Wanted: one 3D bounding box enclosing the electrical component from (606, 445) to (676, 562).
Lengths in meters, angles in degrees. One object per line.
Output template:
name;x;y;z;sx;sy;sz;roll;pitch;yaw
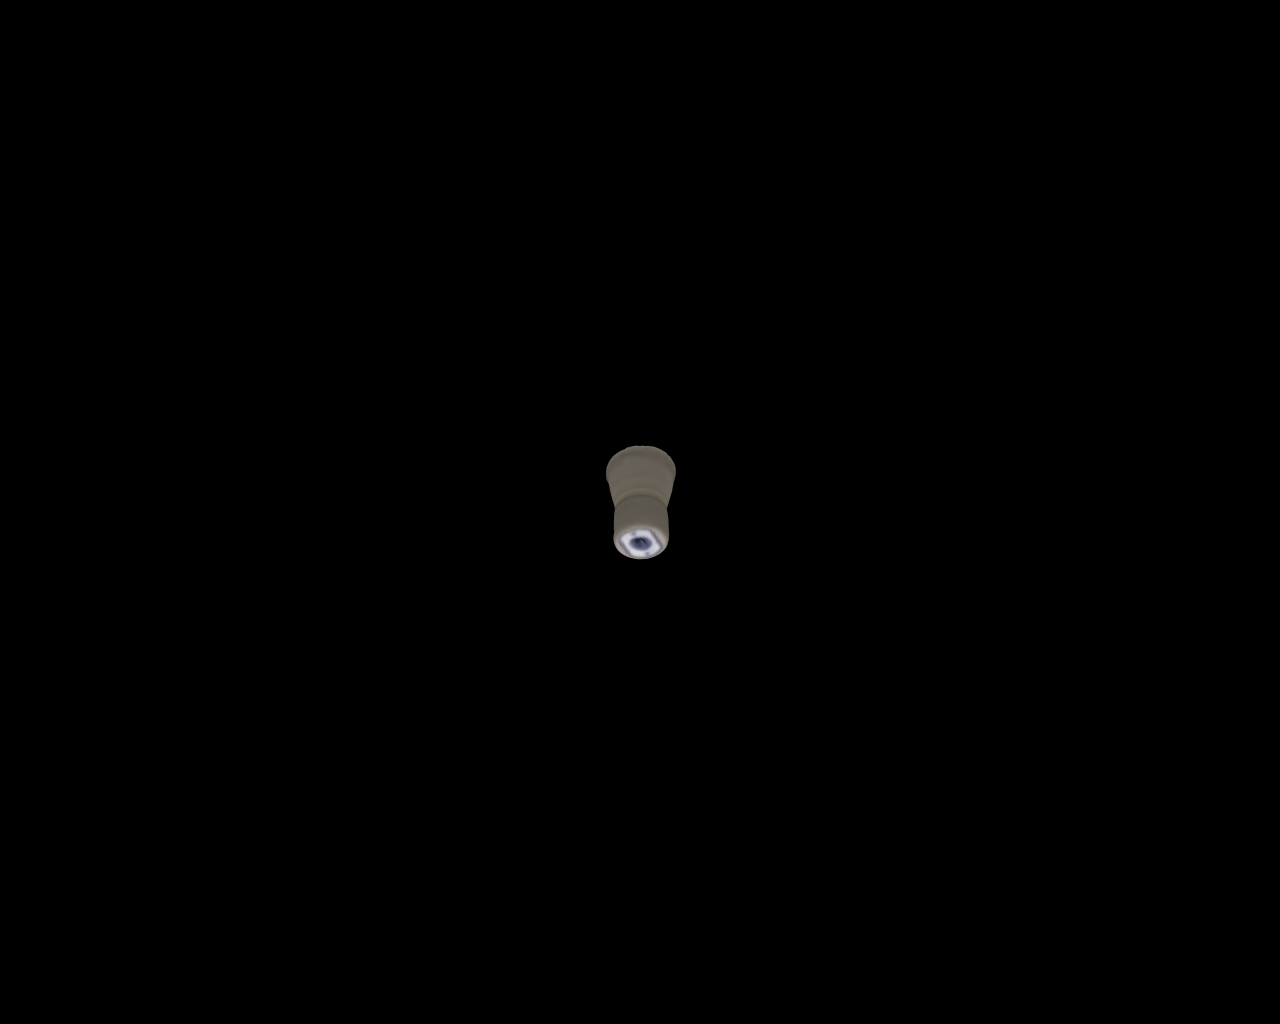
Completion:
electrical component;0.001;-0.003;0.650;0.044;0.065;0.044;0;-43;0
